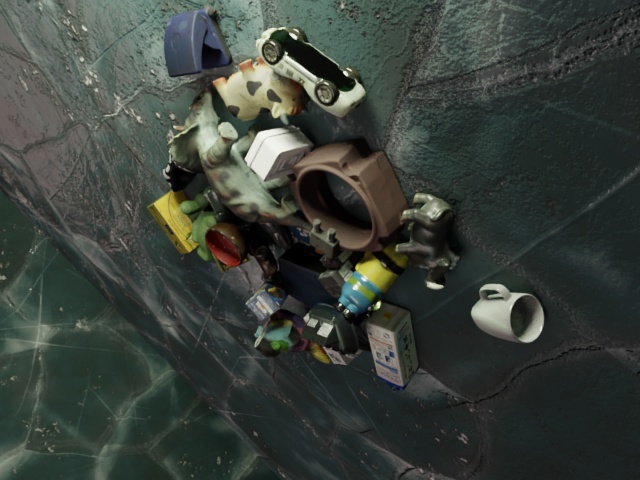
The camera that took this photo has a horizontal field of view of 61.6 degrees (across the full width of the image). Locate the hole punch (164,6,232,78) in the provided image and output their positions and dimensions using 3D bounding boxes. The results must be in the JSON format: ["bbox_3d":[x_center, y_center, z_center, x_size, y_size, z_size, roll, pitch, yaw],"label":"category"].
[{"bbox_3d":[-0.246,-0.372,1.024,0.142,0.092,0.115,12,131,47],"label":"hole punch"}]

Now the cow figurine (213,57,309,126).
[{"bbox_3d":[-0.100,-0.264,0.973,0.195,0.085,0.127,-6,115,49],"label":"cow figurine"}]

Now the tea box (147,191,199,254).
[{"bbox_3d":[-0.399,-0.055,1.533,0.068,0.098,0.169,-13,117,54],"label":"tea box"}]

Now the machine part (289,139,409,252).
[{"bbox_3d":[0.051,-0.077,0.999,0.201,0.087,0.201,1,125,49],"label":"machine part"}]

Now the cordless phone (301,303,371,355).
[{"bbox_3d":[0.065,0.218,1.191,0.184,0.088,0.147,32,167,-27],"label":"cordless phone"}]

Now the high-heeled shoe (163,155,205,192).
[{"bbox_3d":[-0.329,-0.156,1.337,0.249,0.086,0.145,35,131,49],"label":"high-heeled shoe"}]

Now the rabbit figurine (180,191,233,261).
[{"bbox_3d":[-0.309,-0.051,1.413,0.170,0.121,0.158,46,166,36],"label":"rabbit figurine"}]

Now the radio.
[{"bbox_3d":[0.011,0.099,1.250,0.230,0.073,0.130,20,139,33],"label":"radio"}]

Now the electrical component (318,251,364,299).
[{"bbox_3d":[0.065,0.070,1.113,0.134,0.115,0.058,53,146,-11],"label":"electrical component"}]

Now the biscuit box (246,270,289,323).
[{"bbox_3d":[-0.119,0.134,1.336,0.063,0.059,0.203,49,-167,-4],"label":"biscuit box"}]

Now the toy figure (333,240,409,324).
[{"bbox_3d":[0.103,0.078,1.029,0.082,0.180,0.089,44,172,-16],"label":"toy figure"}]

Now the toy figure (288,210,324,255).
[{"bbox_3d":[-0.003,-0.003,1.167,0.154,0.064,0.057,39,114,6],"label":"toy figure"}]

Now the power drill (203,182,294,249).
[{"bbox_3d":[-0.175,-0.078,1.266,0.207,0.086,0.231,9,131,49],"label":"power drill"}]

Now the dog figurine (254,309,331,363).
[{"bbox_3d":[-0.051,0.257,1.392,0.219,0.108,0.192,23,-173,-11],"label":"dog figurine"}]

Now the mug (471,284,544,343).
[{"bbox_3d":[0.308,0.123,0.924,0.109,0.081,0.107,49,157,-15],"label":"mug"}]

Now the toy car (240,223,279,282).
[{"bbox_3d":[-0.149,0.025,1.334,0.202,0.053,0.089,50,164,56],"label":"toy car"}]

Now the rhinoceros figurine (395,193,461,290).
[{"bbox_3d":[0.196,0.005,0.941,0.112,0.073,0.190,16,136,24],"label":"rhinoceros figurine"}]

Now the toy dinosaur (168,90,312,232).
[{"bbox_3d":[-0.162,-0.120,1.109,0.192,0.131,0.404,-25,104,42],"label":"toy dinosaur"}]

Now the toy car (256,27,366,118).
[{"bbox_3d":[-0.015,-0.276,0.869,0.202,0.073,0.056,39,146,12],"label":"toy car"}]

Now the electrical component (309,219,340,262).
[{"bbox_3d":[0.007,0.003,1.037,0.063,0.021,0.093,33,147,22],"label":"electrical component"}]
